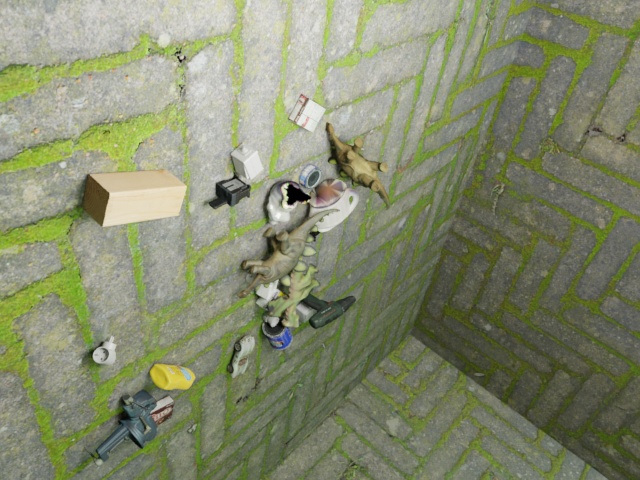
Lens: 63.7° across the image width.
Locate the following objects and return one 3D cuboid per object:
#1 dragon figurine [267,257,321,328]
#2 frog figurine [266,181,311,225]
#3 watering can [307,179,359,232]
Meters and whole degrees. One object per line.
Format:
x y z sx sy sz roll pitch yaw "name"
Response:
-0.117 0.198 1.981 0.247 0.123 0.400 -51 148 -32 "dragon figurine"
-0.125 -0.125 1.722 0.140 0.122 0.157 -45 -171 -36 "frog figurine"
0.006 -0.098 1.940 0.350 0.105 0.219 -35 146 -14 "watering can"
